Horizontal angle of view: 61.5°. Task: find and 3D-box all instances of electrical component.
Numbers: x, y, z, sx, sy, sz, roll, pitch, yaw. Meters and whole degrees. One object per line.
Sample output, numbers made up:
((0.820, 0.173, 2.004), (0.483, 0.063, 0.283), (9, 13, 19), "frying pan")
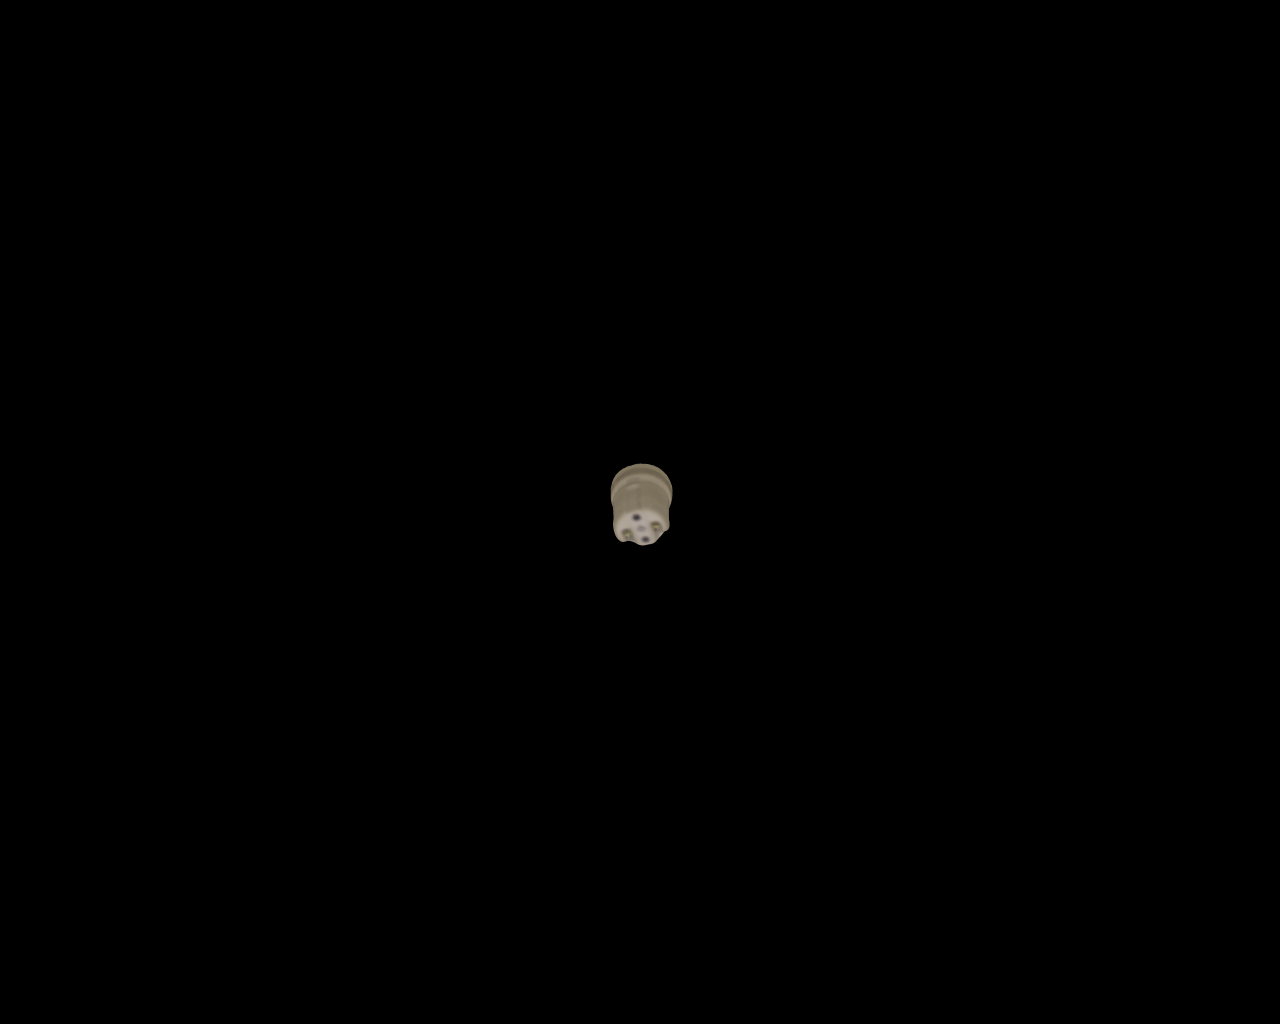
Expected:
((0.001, -0.003, 0.650), (0.040, 0.040, 0.046), (0, 34, 0), "electrical component")
